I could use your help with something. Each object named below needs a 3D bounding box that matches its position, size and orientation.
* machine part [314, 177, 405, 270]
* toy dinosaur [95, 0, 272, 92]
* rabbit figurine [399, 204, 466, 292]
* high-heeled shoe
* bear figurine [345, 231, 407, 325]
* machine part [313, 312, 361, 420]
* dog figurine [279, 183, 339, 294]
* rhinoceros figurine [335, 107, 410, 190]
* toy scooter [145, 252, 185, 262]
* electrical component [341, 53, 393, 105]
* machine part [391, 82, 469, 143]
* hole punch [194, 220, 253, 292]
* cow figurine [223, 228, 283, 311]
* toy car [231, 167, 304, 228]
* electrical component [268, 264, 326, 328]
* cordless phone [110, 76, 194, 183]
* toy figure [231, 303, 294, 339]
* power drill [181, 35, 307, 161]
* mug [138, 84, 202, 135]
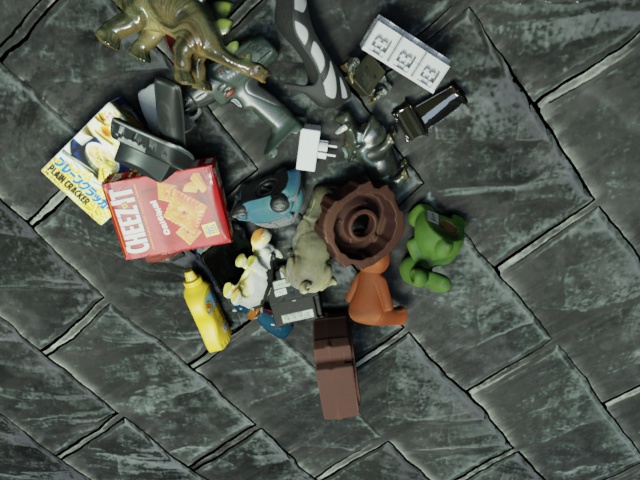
[{"bbox_3d":[0.077,-0.032,1.040,0.179,0.056,0.179,-8,112,-21],"label":"machine part"},{"bbox_3d":[-0.278,-0.396,0.900,0.472,0.105,0.198,29,99,5],"label":"toy dinosaur"},{"bbox_3d":[0.230,0.039,1.121,0.121,0.159,0.170,13,131,-15],"label":"rabbit figurine"},{"bbox_3d":[-0.002,-0.367,0.976,0.145,0.086,0.248,-4,103,-28],"label":"high-heeled shoe"},{"bbox_3d":[0.120,0.083,1.166,0.120,0.132,0.195,3,86,37],"label":"bear figurine"},{"bbox_3d":[0.039,0.278,1.197,0.087,0.201,0.201,-9,114,3],"label":"machine part"},{"bbox_3d":[-0.006,-0.005,1.087,0.121,0.172,0.190,7,123,-13],"label":"dog figurine"},{"bbox_3d":[0.101,-0.178,1.055,0.112,0.073,0.190,-23,117,26],"label":"rhinoceros figurine"},{"bbox_3d":[-0.310,-0.024,1.139,0.135,0.075,0.183,17,110,-8],"label":"toy scooter"},{"bbox_3d":[0.087,-0.297,0.990,0.078,0.045,0.102,-47,115,-11],"label":"electrical component"},{"bbox_3d":[0.213,-0.251,1.033,0.139,0.039,0.084,-27,106,15],"label":"machine part"},{"bbox_3d":[-0.202,0.037,1.164,0.116,0.092,0.142,-35,113,-21],"label":"hole punch"},{"bbox_3d":[-0.127,0.063,1.128,0.098,0.068,0.167,28,83,-39],"label":"cow figurine"},{"bbox_3d":[-0.095,-0.071,1.094,0.162,0.109,0.102,-18,132,20],"label":"toy car"},{"bbox_3d":[-0.055,0.117,1.182,0.115,0.058,0.134,-11,84,4],"label":"electrical component"},{"bbox_3d":[-0.295,-0.206,0.927,0.147,0.089,0.184,26,136,14],"label":"cordless phone"},{"bbox_3d":[-0.134,0.170,1.232,0.154,0.058,0.064,36,102,-9],"label":"toy figure"},{"bbox_3d":[-0.143,-0.248,1.009,0.232,0.086,0.207,-42,105,2],"label":"power drill"},{"bbox_3d":[-0.289,-0.250,1.027,0.110,0.081,0.107,-27,105,18],"label":"mug"}]
